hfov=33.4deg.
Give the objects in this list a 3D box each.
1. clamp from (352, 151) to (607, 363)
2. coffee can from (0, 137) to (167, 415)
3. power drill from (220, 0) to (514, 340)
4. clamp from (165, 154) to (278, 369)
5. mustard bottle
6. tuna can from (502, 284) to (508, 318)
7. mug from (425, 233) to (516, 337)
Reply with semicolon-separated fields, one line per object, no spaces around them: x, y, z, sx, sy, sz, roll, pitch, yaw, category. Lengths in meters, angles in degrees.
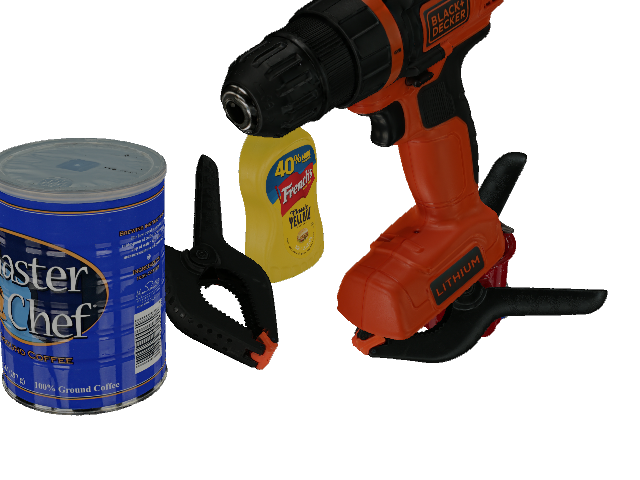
0.104;0.035;0.713;0.171;0.120;0.039;-39;-6;-2;clamp
-0.144;0.019;0.646;0.103;0.140;0.103;2;22;-1;coffee can
0.035;-0.044;0.537;0.057;0.187;0.184;25;48;38;power drill
-0.113;0.022;0.876;0.164;0.210;0.036;-17;-30;-33;clamp
-0.041;-0.059;1.090;0.058;0.192;0.096;16;31;38;mustard bottle
0.172;0.054;1.181;0.033;0.086;0.086;-24;9;-20;tuna can
0.129;0.040;0.948;0.093;0.081;0.117;-11;35;-14;mug
